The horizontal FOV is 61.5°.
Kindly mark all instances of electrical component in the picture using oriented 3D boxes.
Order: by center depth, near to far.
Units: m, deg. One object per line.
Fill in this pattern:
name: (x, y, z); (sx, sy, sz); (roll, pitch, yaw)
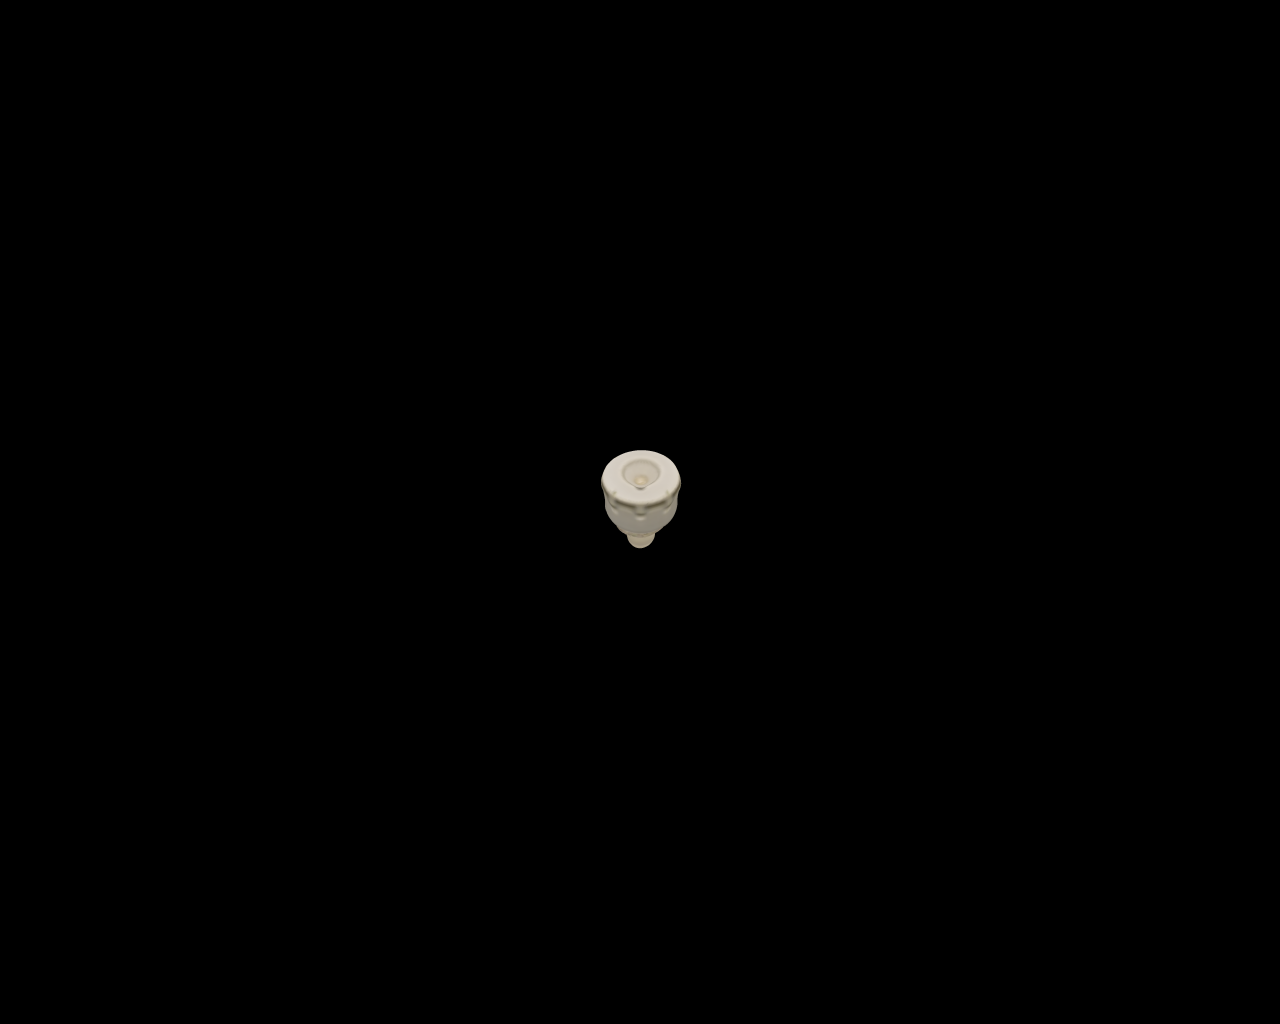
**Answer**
electrical component: (0.001, -0.003, 0.650); (0.048, 0.048, 0.062); (0, -45, 0)
